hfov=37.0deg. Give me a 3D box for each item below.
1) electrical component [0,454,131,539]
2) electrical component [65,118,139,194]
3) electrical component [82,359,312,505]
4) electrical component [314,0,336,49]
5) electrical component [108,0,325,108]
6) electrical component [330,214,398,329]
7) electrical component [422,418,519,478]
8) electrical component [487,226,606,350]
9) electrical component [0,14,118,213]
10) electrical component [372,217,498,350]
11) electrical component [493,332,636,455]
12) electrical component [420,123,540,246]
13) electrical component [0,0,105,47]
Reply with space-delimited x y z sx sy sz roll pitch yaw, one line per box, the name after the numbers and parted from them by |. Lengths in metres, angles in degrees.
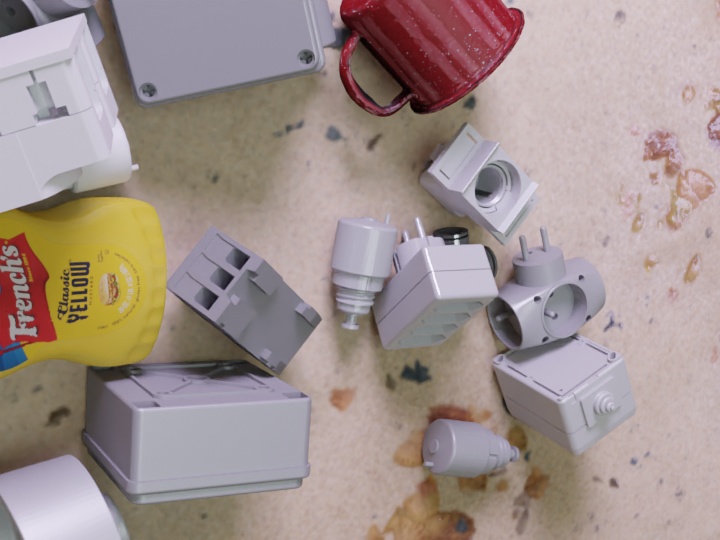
-0.168 0.159 0.620 0.060 0.108 0.108 -20 110 -30 | electrical component
-0.166 -0.063 0.607 0.078 0.040 0.040 -16 108 -24 | electrical component
-0.098 0.091 0.639 0.109 0.109 0.056 0 98 -28 | electrical component
-0.041 -0.165 0.652 0.040 0.040 0.078 -22 111 -23 | electrical component
-0.083 -0.156 0.601 0.109 0.056 0.108 -11 108 2 | electrical component
0.000 0.000 0.710 0.040 0.040 0.078 6 99 -29 | electrical component
0.082 0.131 0.784 0.078 0.040 0.040 11 96 -30 | electrical component
0.132 0.008 0.781 0.077 0.044 0.079 -23 112 -22 | electrical component
-0.214 -0.059 0.513 0.186 0.105 0.060 -18 113 -3 | electrical component
0.043 0.002 0.720 0.047 0.083 0.075 -2 64 -28 | electrical component
0.153 0.089 0.780 0.062 0.096 0.061 -32 120 -18 | electrical component
0.078 -0.059 0.725 0.081 0.064 0.042 42 81 -28 | electrical component
-0.165 -0.149 0.569 0.077 0.079 0.044 55 42 -26 | electrical component
